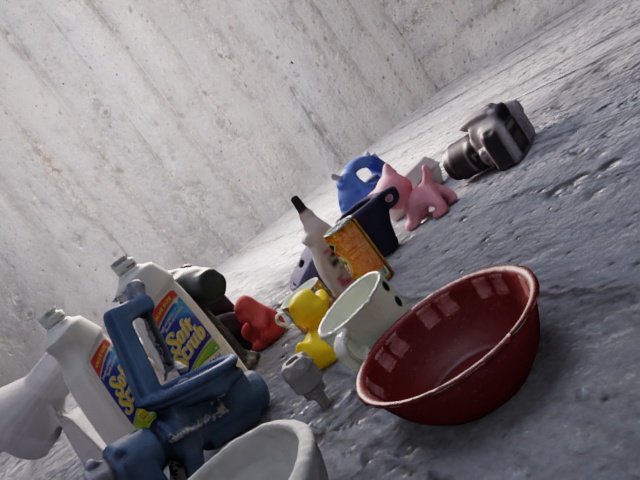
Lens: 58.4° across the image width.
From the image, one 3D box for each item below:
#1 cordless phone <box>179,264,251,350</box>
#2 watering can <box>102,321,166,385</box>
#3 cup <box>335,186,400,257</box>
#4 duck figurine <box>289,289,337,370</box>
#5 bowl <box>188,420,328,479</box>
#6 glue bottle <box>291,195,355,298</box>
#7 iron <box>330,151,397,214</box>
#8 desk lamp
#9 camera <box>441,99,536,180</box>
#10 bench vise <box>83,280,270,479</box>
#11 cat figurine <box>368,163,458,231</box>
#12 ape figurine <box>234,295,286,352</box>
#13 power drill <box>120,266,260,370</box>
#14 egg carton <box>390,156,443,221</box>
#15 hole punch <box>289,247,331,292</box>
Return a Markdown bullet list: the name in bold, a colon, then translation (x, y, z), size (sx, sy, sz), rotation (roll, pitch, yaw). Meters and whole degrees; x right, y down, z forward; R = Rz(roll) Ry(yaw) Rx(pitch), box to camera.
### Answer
- **cordless phone**: translation (-0.207, 0.133, 1.010), size (0.147, 0.185, 0.094), rotation (-32, 10, 28)
- **watering can**: translation (-0.319, 0.202, 1.057), size (0.101, 0.194, 0.172), rotation (-41, 10, -26)
- **cup**: translation (0.097, -0.024, 0.943), size (0.118, 0.095, 0.091), rotation (-37, 9, 0)
- **duck figurine**: translation (-0.007, 0.104, 0.707), size (0.077, 0.086, 0.105), rotation (-30, 11, 38)
- **bowl**: translation (-0.052, 0.206, 0.383), size (0.167, 0.075, 0.167), rotation (-36, 9, 7)
- **glue bottle**: translation (0.008, 0.003, 0.888), size (0.078, 0.173, 0.037), rotation (-40, 10, -19)
- **iron**: translation (0.114, -0.135, 1.306), size (0.118, 0.141, 0.259), rotation (-30, 11, 38)
- **desk lamp**: translation (-0.373, 0.266, 0.871), size (0.203, 0.213, 0.118), rotation (-38, 9, -8)
- **camera**: translation (0.279, -0.172, 0.985), size (0.136, 0.101, 0.143), rotation (-29, 12, 41)
- **bench vise**: translation (-0.171, 0.160, 0.610), size (0.121, 0.220, 0.208), rotation (-31, 10, 30)
- **cat figurine**: translation (0.148, -0.083, 0.974), size (0.127, 0.118, 0.067), rotation (-28, 12, 44)
- **ape figurine**: translation (-0.105, 0.131, 0.932), size (0.076, 0.092, 0.077), rotation (-39, 9, -14)
- **power drill**: translation (-0.201, 0.135, 0.898), size (0.229, 0.208, 0.076), rotation (-29, 12, 41)
- **egg carton**: translation (0.176, -0.103, 1.133), size (0.107, 0.069, 0.150), rotation (-27, 13, 47)
- **hole punch**: translation (-0.013, 0.052, 0.989), size (0.101, 0.091, 0.108), rotation (-38, 9, -8)
